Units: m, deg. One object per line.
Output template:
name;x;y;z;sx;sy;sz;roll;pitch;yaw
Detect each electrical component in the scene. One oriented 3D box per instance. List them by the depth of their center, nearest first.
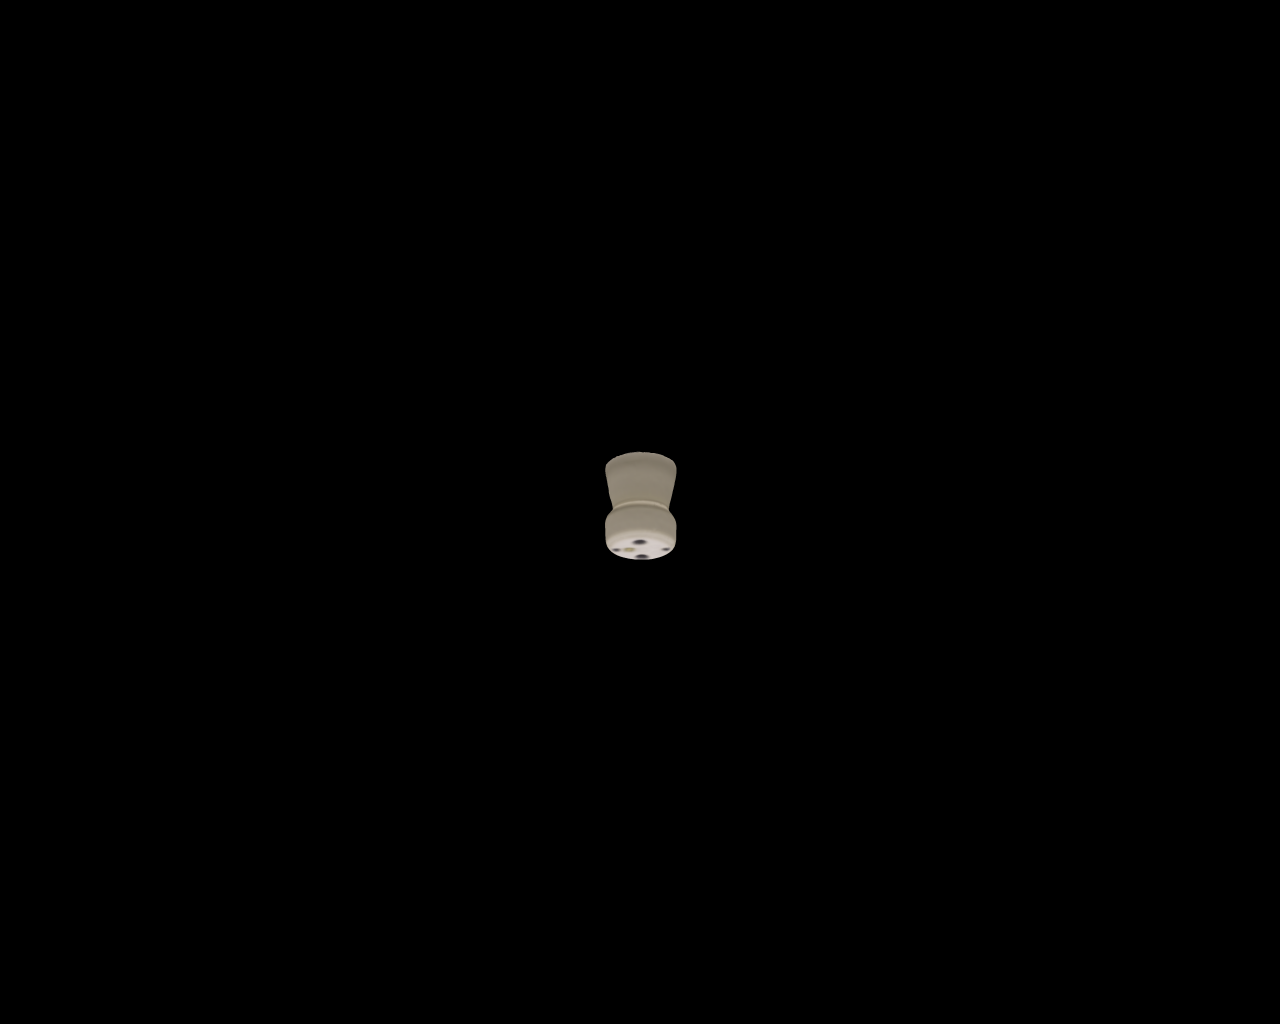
electrical component;0.001;-0.003;0.650;0.045;0.055;0.044;0;-23;0
